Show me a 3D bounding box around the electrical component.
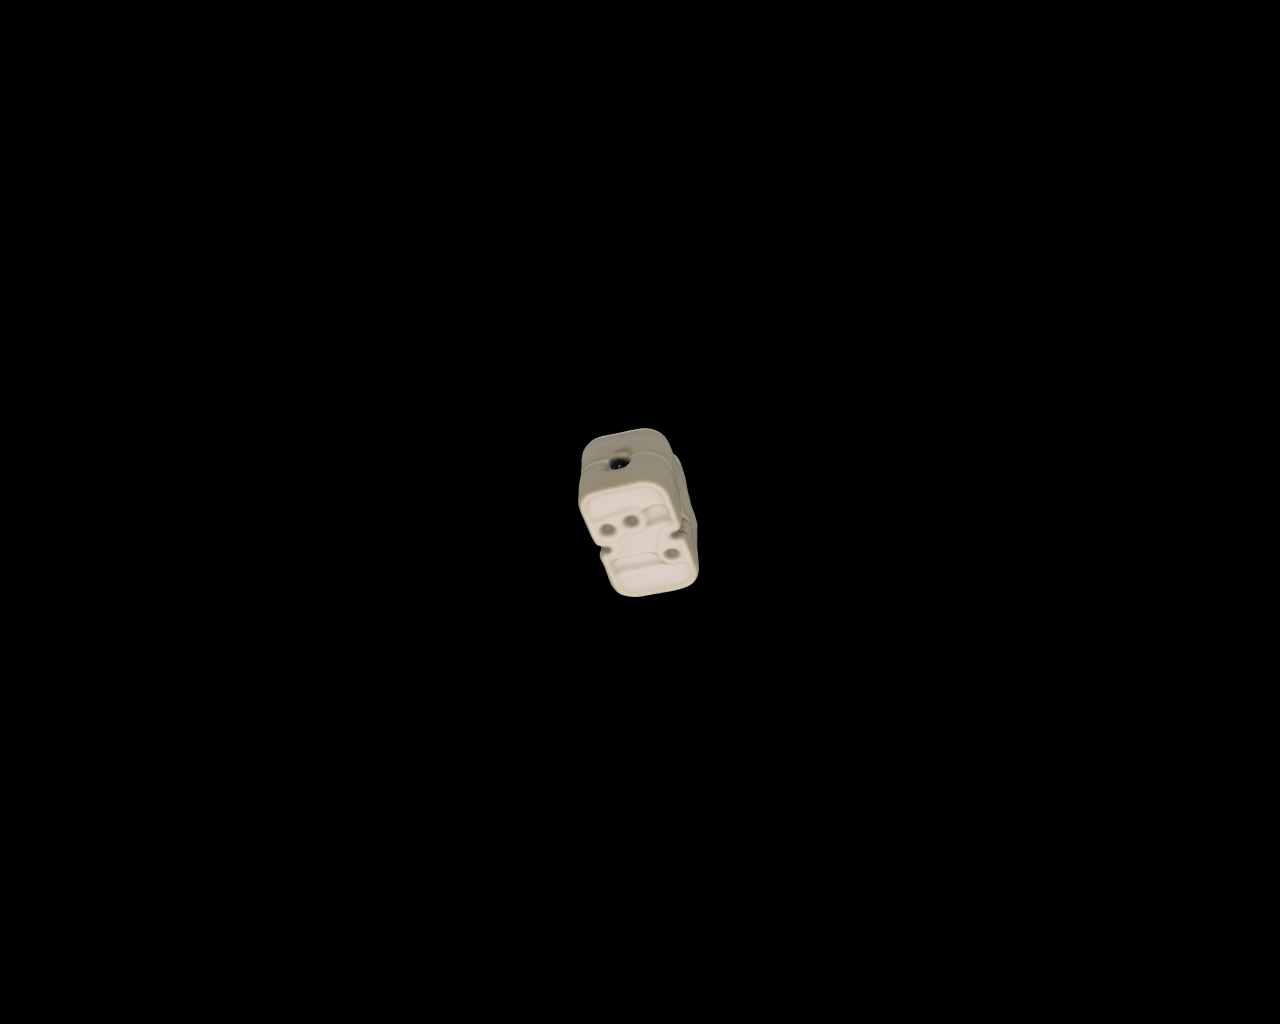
[{"bbox_3d":[0.001,-0.003,0.650,0.054,0.059,0.095,-11,-47,11],"label":"electrical component"}]
